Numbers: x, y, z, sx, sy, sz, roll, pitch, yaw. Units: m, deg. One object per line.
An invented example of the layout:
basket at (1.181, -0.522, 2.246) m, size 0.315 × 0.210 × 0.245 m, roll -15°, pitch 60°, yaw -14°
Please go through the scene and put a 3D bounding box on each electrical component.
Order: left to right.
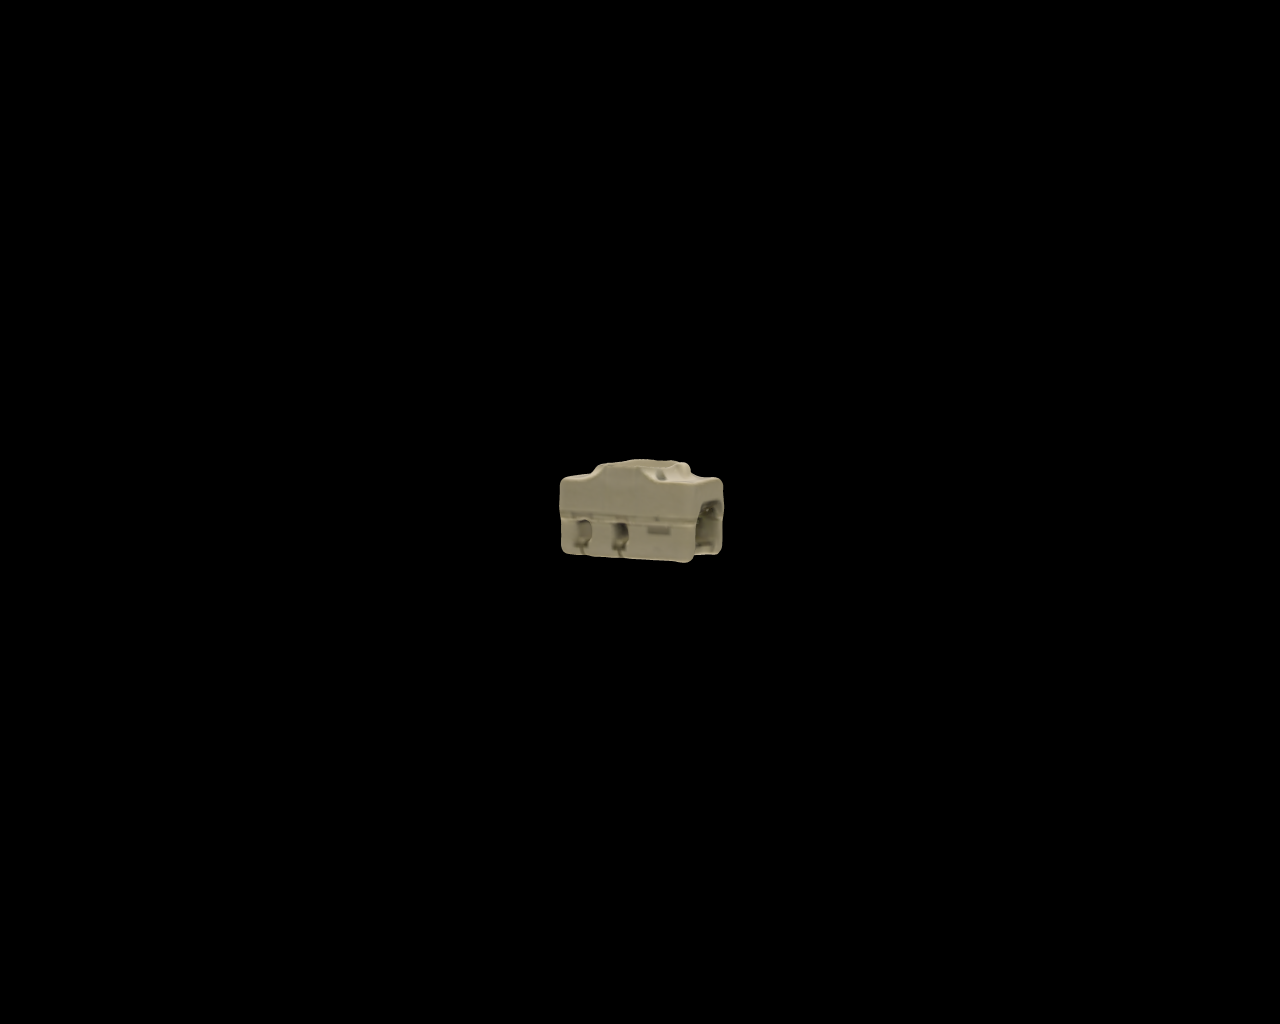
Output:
electrical component at (0.001, -0.003, 0.650) m, size 0.089 × 0.055 × 0.050 m, roll 4°, pitch 8°, yaw 29°
